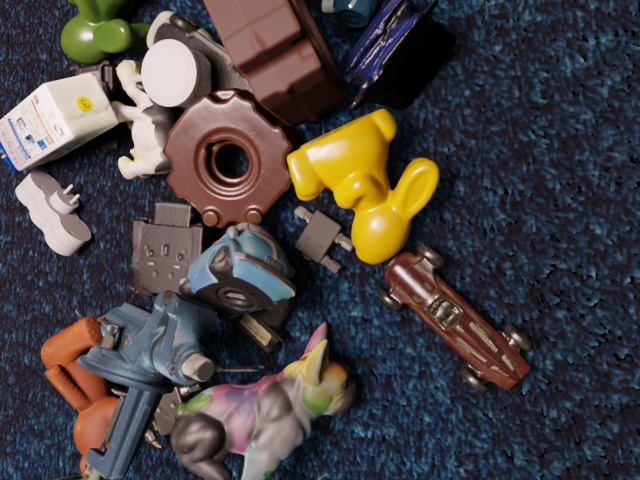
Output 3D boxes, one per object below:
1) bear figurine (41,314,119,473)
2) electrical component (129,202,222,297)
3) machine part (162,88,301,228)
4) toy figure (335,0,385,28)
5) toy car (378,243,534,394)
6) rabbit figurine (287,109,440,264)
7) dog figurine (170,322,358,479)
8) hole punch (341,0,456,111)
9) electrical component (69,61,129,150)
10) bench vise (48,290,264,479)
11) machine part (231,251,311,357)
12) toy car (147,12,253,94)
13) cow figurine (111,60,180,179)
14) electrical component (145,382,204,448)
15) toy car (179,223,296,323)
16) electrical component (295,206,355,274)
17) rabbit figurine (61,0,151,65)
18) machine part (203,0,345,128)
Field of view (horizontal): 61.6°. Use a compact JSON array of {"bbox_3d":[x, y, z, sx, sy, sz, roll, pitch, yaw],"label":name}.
[{"bbox_3d":[-0.304,0.209,0.750,0.132,0.120,0.196,-29,84,12],"label":"bear figurine"},{"bbox_3d":[-0.200,0.015,0.746,0.115,0.058,0.134,4,92,16],"label":"electrical component"},{"bbox_3d":[-0.113,-0.102,0.690,0.179,0.056,0.179,3,108,8],"label":"machine part"},{"bbox_3d":[0.060,-0.333,0.647,0.064,0.058,0.154,19,81,-24],"label":"toy figure"},{"bbox_3d":[0.158,0.093,0.635,0.202,0.053,0.089,45,100,14],"label":"toy car"},{"bbox_3d":[0.062,-0.059,0.648,0.162,0.122,0.173,-20,99,8],"label":"rabbit figurine"},{"bbox_3d":[-0.063,0.196,0.675,0.191,0.108,0.219,29,95,-1],"label":"dog figurine"},{"bbox_3d":[0.079,-0.223,0.619,0.142,0.116,0.092,-47,71,26],"label":"hole punch"},{"bbox_3d":[-0.324,-0.196,0.789,0.075,0.047,0.119,2,90,19],"label":"electrical component"},{"bbox_3d":[-0.211,0.177,0.635,0.224,0.128,0.240,13,78,33],"label":"bench vise"},{"bbox_3d":[-0.059,0.082,0.712,0.084,0.039,0.138,36,103,22],"label":"machine part"},{"bbox_3d":[-0.152,-0.234,0.728,0.202,0.056,0.073,38,108,11],"label":"toy car"},{"bbox_3d":[-0.232,-0.171,0.748,0.098,0.068,0.167,-6,92,12],"label":"cow figurine"},{"bbox_3d":[-0.207,0.246,0.756,0.102,0.045,0.078,-15,87,17],"label":"electrical component"},{"bbox_3d":[-0.096,0.034,0.668,0.162,0.109,0.103,-24,38,44],"label":"toy car"},{"bbox_3d":[-0.001,-0.002,0.700,0.094,0.021,0.063,36,101,14],"label":"electrical component"},{"bbox_3d":[-0.305,-0.324,0.764,0.159,0.121,0.170,33,118,8],"label":"rabbit figurine"},{"bbox_3d":[-0.052,-0.244,0.619,0.087,0.201,0.201,-26,83,14],"label":"machine part"}]
